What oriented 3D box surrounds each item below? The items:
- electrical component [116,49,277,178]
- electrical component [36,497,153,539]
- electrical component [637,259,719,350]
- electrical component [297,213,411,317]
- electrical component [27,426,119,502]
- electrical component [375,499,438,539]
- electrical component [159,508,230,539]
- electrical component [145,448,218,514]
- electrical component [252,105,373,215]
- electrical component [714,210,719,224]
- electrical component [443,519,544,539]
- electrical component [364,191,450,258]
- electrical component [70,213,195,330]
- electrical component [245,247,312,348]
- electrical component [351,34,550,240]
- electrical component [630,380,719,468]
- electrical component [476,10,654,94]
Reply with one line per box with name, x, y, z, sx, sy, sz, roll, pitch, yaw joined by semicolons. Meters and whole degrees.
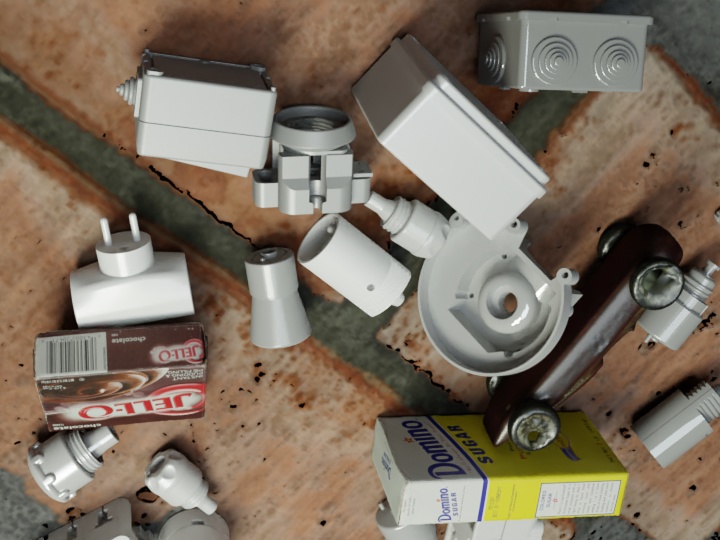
electrical component;-0.106;-0.099;0.681;0.096;0.061;0.061;5;113;-15
electrical component;-0.205;0.223;0.811;0.089;0.055;0.050;-27;117;0
electrical component;0.249;0.026;0.832;0.040;0.040;0.078;31;104;-23
electrical component;0.000;0.000;0.761;0.081;0.043;0.043;38;102;-25
electrical component;-0.205;0.134;0.777;0.062;0.048;0.048;-34;117;-4
electrical component;0.043;0.216;0.873;0.040;0.040;0.078;-29;117;1
electrical component;-0.127;0.221;0.833;0.055;0.047;0.055;-5;115;-11
electrical component;-0.132;0.164;0.812;0.035;0.035;0.061;-40;119;7
electrical component;-0.032;-0.074;0.713;0.078;0.058;0.057;-3;118;-11
electrical component;0.327;-0.016;0.818;0.061;0.061;0.096;-35;117;4
electrical component;0.110;0.209;0.877;0.059;0.053;0.095;6;113;-15
electrical component;0.031;-0.035;0.758;0.061;0.035;0.035;31;105;-15
electrical component;-0.156;-0.001;0.725;0.077;0.044;0.079;-10;116;-8
electrical component;-0.060;0.017;0.758;0.044;0.044;0.065;-10;111;-8
electrical component;0.056;-0.088;0.698;0.109;0.108;0.056;39;104;-25
electrical component;0.266;0.120;0.878;0.081;0.043;0.043;-39;117;6
electrical component;0.129;-0.140;0.696;0.100;0.100;0.048;-1;102;-13
